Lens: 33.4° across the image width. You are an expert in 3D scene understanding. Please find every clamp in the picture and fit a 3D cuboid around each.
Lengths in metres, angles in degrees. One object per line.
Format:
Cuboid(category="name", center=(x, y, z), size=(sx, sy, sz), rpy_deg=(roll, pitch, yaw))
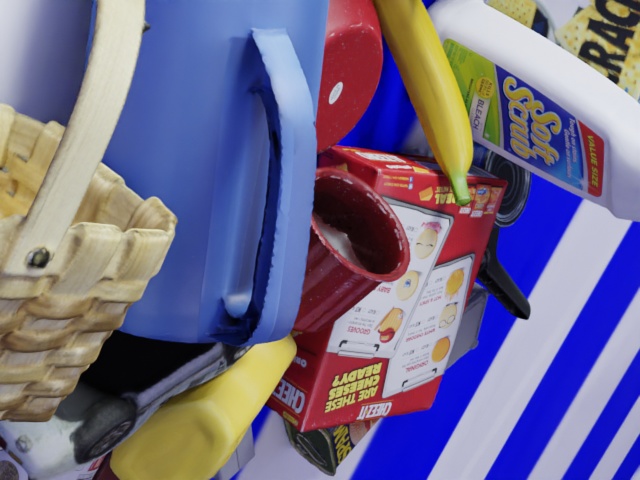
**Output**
Cuboid(category="clamp", center=(0.129, 0.025, 0.980), size=(0.164, 0.036, 0.210), rpy_deg=(-36, 124, -35))

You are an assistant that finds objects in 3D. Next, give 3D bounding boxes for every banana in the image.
Cuboid(category="banana", center=(0.076, -0.122, 0.769), size=(0.037, 0.069, 0.197), rpy_deg=(-24, 118, 6))

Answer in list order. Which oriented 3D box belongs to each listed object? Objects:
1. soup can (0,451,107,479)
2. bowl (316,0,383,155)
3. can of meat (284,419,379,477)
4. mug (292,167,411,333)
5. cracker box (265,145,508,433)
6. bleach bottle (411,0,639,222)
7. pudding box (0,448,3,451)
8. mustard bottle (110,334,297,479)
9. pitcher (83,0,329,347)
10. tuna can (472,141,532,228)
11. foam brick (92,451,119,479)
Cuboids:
Cuboid(category="soup can", center=(-0.179, 0.145, 0.671), size=(0.102, 0.069, 0.068), rpy_deg=(-59, 152, 5))
Cuboid(category="bowl", center=(-0.010, -0.107, 0.682), size=(0.161, 0.055, 0.162), rpy_deg=(-37, 147, -30))
Cuboid(category="can of meat", center=(0.015, 0.160, 1.000), size=(0.083, 0.057, 0.102), rpy_deg=(-45, 151, -24))
Cuboid(category="mug", center=(-0.005, 0.001, 0.733), size=(0.093, 0.117, 0.082), rpy_deg=(-10, 153, -51))
Cuboid(category="cracker box", center=(0.048, 0.036, 0.857), size=(0.163, 0.072, 0.214), rpy_deg=(0, 112, -46))
Cuboid(category="bleach bottle", center=(0.184, -0.090, 0.788), size=(0.068, 0.251, 0.103), rpy_deg=(-32, 143, -37))
Cuboid(category="pudding box", center=(-0.201, 0.073, 0.593), size=(0.089, 0.039, 0.114), rpy_deg=(-6, 127, -56))
Cuboid(category="mustard bottle", center=(-0.065, 0.097, 0.732), size=(0.096, 0.058, 0.191), rpy_deg=(-38, -175, 26))
Cuboid(category="pitcher", center=(-0.054, -0.074, 0.539), size=(0.144, 0.149, 0.243), rpy_deg=(-56, 158, -63))
Cuboid(category="tuna can", center=(0.150, -0.054, 0.932), size=(0.085, 0.034, 0.086), rpy_deg=(-10, 104, -49))
Cuboid(category="foam brick", center=(-0.144, 0.142, 0.740), size=(0.078, 0.053, 0.051), rpy_deg=(6, 115, -60))
